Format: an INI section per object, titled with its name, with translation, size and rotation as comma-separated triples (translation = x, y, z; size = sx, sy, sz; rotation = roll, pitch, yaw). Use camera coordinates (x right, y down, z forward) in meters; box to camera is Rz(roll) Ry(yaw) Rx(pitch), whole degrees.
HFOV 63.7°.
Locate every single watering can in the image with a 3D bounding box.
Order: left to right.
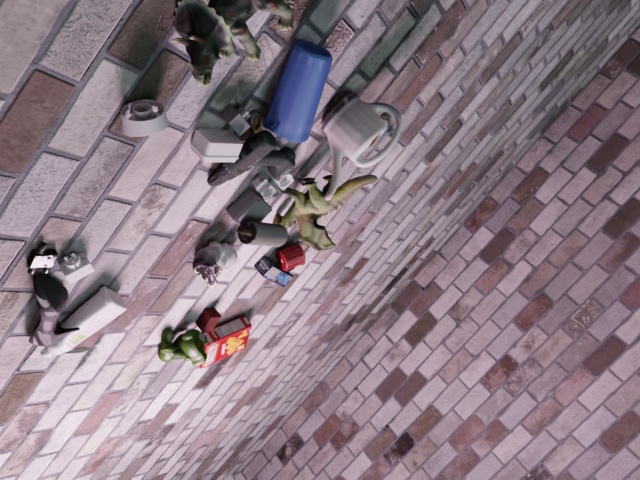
[watering can]
translation = 0.086, -0.303, 1.571
size = 0.348, 0.226, 0.103
rotation = -43, 170, -2

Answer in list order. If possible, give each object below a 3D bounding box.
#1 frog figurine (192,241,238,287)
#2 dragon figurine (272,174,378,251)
[frog figurine]
translation = -0.334, 0.056, 1.659
size = 0.163, 0.123, 0.134
rotation = -68, 167, -48
[dragon figurine]
translation = 0.005, -0.085, 1.688
size = 0.123, 0.409, 0.240
rotation = -26, 112, -58
